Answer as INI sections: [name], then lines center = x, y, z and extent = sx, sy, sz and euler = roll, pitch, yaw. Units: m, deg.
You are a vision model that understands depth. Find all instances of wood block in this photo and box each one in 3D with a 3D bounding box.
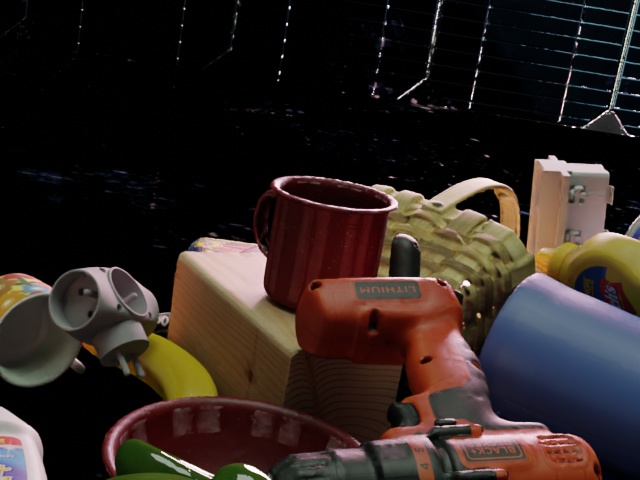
[wood block]
center = -0.035, 0.083, 0.796
extent = 0.090, 0.091, 0.206
euler = 1, 18, -29

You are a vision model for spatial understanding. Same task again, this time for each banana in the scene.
[banana]
center = -0.120, 0.100, 0.783
extent = 0.069, 0.037, 0.198
euler = 1, 17, -28

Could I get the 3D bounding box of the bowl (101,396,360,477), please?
[bowl]
center = -0.047, 0.149, 0.614
extent = 0.162, 0.055, 0.162
euler = 9, 15, -3

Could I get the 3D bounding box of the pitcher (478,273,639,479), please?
[pitcher]
center = 0.229, 0.131, 0.744
extent = 0.243, 0.149, 0.144
euler = 22, -3, 30

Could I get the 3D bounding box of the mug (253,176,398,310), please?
[mug]
center = -0.005, 0.001, 0.779
extent = 0.117, 0.081, 0.093
euler = 21, 19, 35

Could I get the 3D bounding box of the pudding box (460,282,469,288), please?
[pudding box]
center = 0.188, 0.060, 1.121
extent = 0.113, 0.039, 0.090
euler = 10, 14, -7

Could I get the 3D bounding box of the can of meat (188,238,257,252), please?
[can of meat]
center = -0.080, 0.036, 1.011
extent = 0.102, 0.057, 0.084
euler = 8, 12, -8

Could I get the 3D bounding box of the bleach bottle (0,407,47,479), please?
[bleach bottle]
center = -0.189, 0.141, 0.545
extent = 0.102, 0.068, 0.251
euler = 5, 13, -19

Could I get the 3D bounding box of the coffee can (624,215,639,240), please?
[coffee can]
center = 0.329, 0.040, 0.888
extent = 0.102, 0.103, 0.140
euler = -6, 24, -44

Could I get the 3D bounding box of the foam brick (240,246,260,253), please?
[foam brick]
center = -0.046, 0.050, 0.936
extent = 0.053, 0.078, 0.051
euler = 16, 15, 22

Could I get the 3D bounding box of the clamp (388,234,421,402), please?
[clamp]
center = 0.057, 0.081, 0.795
extent = 0.039, 0.120, 0.171
euler = 12, 34, -41

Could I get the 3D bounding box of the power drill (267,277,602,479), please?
[power drill]
center = 0.042, 0.093, 0.606
extent = 0.184, 0.057, 0.188
euler = 2, 31, -18

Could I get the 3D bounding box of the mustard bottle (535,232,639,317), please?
[mustard bottle]
center = 0.252, 0.043, 0.845
extent = 0.058, 0.096, 0.192
euler = -43, 42, -22

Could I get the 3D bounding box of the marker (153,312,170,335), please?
[marker]
center = -0.147, 0.072, 0.902
extent = 0.120, 0.020, 0.020
euler = -5, 21, -42
